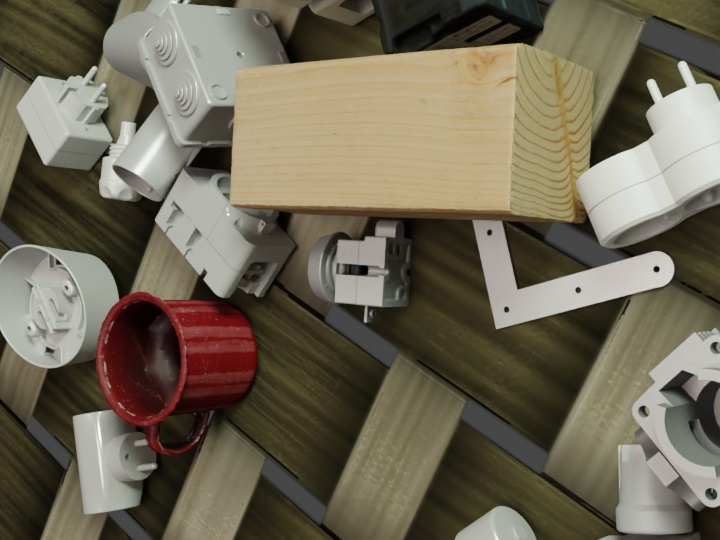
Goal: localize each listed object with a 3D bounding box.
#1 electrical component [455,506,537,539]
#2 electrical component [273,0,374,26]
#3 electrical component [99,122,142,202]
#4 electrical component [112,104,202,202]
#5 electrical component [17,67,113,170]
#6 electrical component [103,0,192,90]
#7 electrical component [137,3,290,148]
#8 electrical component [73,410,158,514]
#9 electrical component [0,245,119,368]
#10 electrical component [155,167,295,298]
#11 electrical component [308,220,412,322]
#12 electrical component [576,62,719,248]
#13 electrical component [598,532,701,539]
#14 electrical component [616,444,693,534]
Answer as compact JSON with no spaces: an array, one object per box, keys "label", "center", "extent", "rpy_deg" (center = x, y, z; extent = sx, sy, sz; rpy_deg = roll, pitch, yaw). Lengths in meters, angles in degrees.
[{"label":"electrical component","center":[0.072,0.174,0.646],"extent":[0.078,0.040,0.040],"rpy_deg":[-43,65,29]},{"label":"electrical component","center":[-0.041,-0.261,0.699],"extent":[0.060,0.105,0.186],"rpy_deg":[-23,75,34]},{"label":"electrical component","center":[-0.186,-0.086,0.849],"extent":[0.035,0.035,0.061],"rpy_deg":[7,91,37]},{"label":"electrical component","center":[-0.147,-0.091,0.806],"extent":[0.077,0.044,0.079],"rpy_deg":[-57,12,-17]},{"label":"electrical component","center":[-0.231,-0.132,0.876],"extent":[0.077,0.047,0.065],"rpy_deg":[-44,65,28]},{"label":"electrical component","center":[-0.150,-0.181,0.815],"extent":[0.077,0.044,0.079],"rpy_deg":[22,77,54]},{"label":"electrical component","center":[-0.093,-0.134,0.741],"extent":[0.048,0.100,0.099],"rpy_deg":[-41,65,43]},{"label":"electrical component","center":[-0.186,0.147,0.838],"extent":[0.079,0.044,0.077],"rpy_deg":[-15,80,36]},{"label":"electrical component","center":[-0.246,0.030,0.873],"extent":[0.099,0.064,0.099],"rpy_deg":[-1,89,37]},{"label":"electrical component","center":[-0.095,-0.031,0.769],"extent":[0.089,0.050,0.055],"rpy_deg":[47,116,28]},{"label":"electrical component","center":[0.000,0.000,0.701],"extent":[0.055,0.048,0.066],"rpy_deg":[4,91,30]},{"label":"electrical component","center":[0.175,-0.073,0.565],"extent":[0.138,0.052,0.073],"rpy_deg":[-29,72,33]},{"label":"electrical component","center":[0.111,0.197,0.524],"extent":[0.060,0.186,0.105],"rpy_deg":[-11,82,36]},{"label":"electrical component","center":[0.158,0.118,0.583],"extent":[0.040,0.040,0.046],"rpy_deg":[-8,79,37]}]
